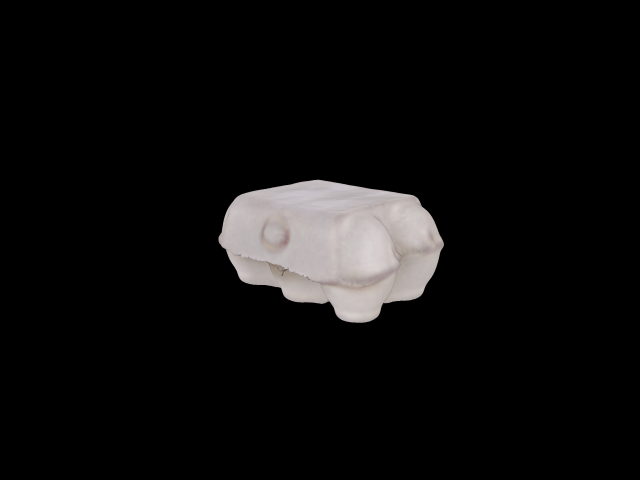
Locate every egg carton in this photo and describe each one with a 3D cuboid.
[{"bbox_3d":[0.004,0.001,0.400,0.149,0.069,0.107,14,22,40],"label":"egg carton"}]
